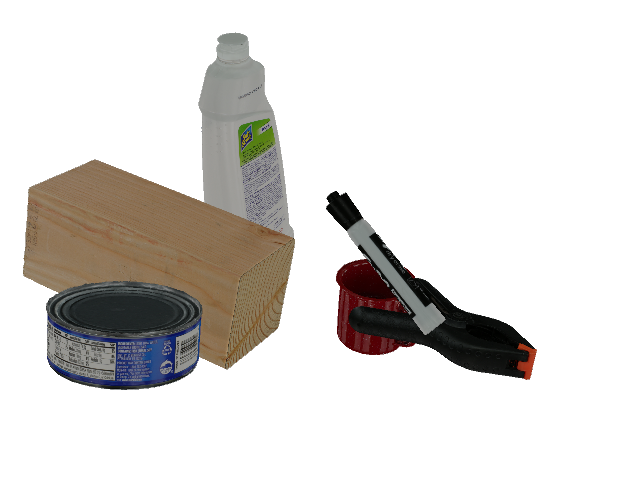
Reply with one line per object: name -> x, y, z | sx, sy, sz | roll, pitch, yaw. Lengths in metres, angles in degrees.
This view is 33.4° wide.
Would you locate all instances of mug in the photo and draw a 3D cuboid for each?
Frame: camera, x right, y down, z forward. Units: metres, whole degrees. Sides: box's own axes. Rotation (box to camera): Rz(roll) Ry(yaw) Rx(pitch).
mug -> 0.071, 0.084, 1.237 | 0.117, 0.081, 0.093 | 26, 36, 34

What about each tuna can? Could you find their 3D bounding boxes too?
tuna can -> -0.109, 0.052, 0.596 | 0.086, 0.034, 0.086 | 4, 16, -1

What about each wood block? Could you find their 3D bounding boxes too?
wood block -> -0.137, 0.015, 0.893 | 0.206, 0.090, 0.090 | 22, 28, 20

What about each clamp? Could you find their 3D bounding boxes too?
clamp -> 0.125, 0.080, 0.997 | 0.172, 0.039, 0.120 | 20, 32, 23

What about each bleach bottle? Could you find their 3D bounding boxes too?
bleach bottle -> -0.077, -0.091, 1.084 | 0.068, 0.251, 0.102 | 19, 39, 26

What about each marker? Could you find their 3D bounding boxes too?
marker -> 0.044, 0.014, 0.759 | 0.020, 0.121, 0.020 | -37, -7, -5
